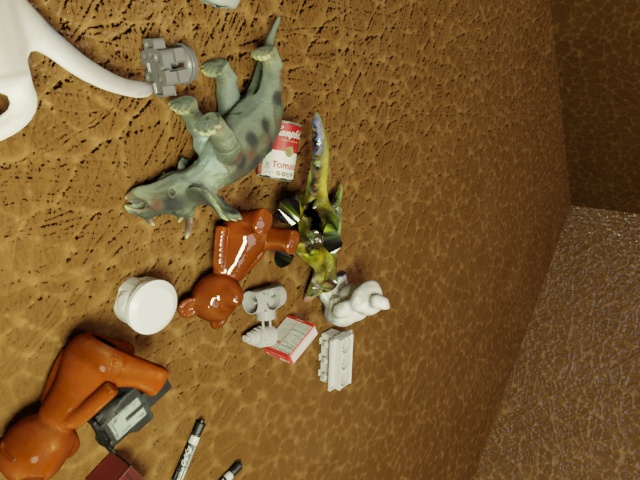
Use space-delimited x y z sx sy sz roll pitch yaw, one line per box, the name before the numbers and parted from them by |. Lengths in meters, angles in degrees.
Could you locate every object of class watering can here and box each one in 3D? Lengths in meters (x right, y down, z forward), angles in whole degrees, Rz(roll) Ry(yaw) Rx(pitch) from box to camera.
watering can | -0.341 -0.210 0.515 0.104 0.221 0.352 12 28 38

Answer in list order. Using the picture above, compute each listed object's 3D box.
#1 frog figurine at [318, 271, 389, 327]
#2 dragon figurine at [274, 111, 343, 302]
frog figurine | 0.085 0.140 1.127 0.160 0.122 0.137 15 6 36
dragon figurine | 0.003 -0.051 1.014 0.122 0.405 0.246 10 17 8
